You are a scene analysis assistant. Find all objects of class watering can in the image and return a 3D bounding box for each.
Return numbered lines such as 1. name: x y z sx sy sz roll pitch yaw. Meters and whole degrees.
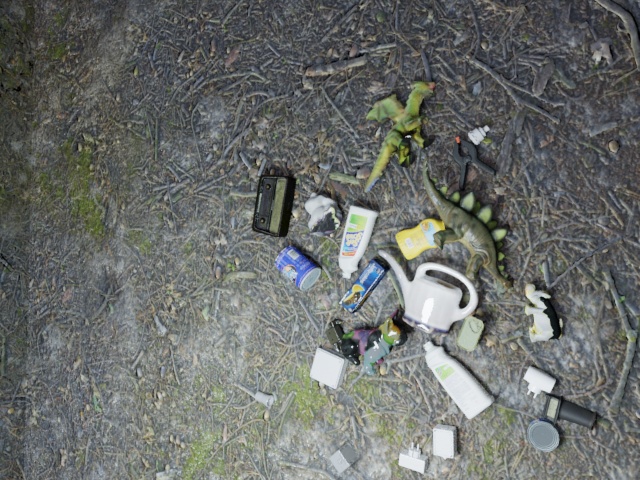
1. watering can: 0.322 0.172 1.644 0.349 0.104 0.223 20 97 25

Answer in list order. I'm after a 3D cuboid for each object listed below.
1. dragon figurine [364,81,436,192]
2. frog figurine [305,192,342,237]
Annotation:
1. dragon figurine: 0.242 -0.374 1.743 0.406 0.121 0.248 -43 53 17
2. frog figurine: 0.006 -0.093 1.846 0.135 0.122 0.162 -64 28 20
